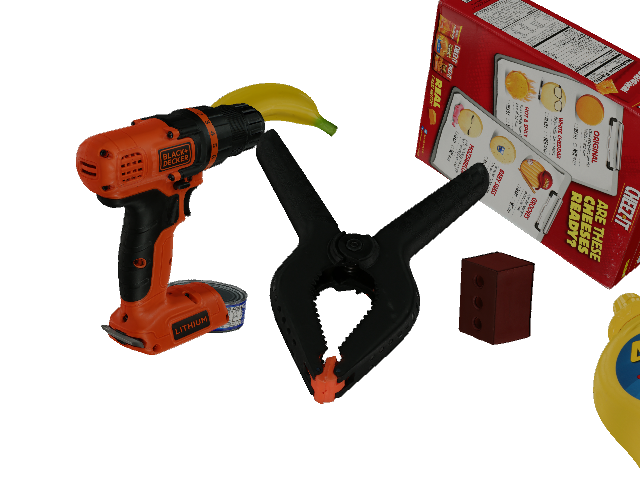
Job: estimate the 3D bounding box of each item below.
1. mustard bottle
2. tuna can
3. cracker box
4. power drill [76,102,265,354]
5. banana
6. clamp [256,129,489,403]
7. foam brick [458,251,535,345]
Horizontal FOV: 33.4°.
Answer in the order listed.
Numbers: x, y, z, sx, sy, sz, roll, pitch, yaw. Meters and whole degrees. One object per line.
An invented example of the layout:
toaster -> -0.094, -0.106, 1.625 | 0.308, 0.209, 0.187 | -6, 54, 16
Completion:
mustard bottle -> 0.205, 0.093, 0.588 | 0.096, 0.058, 0.191 | -8, 35, -5
tuna can -> -0.120, 0.068, 1.114 | 0.086, 0.034, 0.086 | 7, 12, -2
cracker box -> 0.182, -0.089, 0.852 | 0.072, 0.164, 0.214 | -33, 55, -32
power drill -> -0.114, -0.014, 0.870 | 0.057, 0.188, 0.184 | 17, 26, 38
banana -> -0.060, -0.122, 1.034 | 0.070, 0.037, 0.197 | 42, 35, 23
clamp -> 0.012, 0.008, 0.698 | 0.164, 0.209, 0.036 | 14, -38, 10
foam brick -> 0.172, 0.056, 1.047 | 0.051, 0.078, 0.053 | -11, 19, -34
